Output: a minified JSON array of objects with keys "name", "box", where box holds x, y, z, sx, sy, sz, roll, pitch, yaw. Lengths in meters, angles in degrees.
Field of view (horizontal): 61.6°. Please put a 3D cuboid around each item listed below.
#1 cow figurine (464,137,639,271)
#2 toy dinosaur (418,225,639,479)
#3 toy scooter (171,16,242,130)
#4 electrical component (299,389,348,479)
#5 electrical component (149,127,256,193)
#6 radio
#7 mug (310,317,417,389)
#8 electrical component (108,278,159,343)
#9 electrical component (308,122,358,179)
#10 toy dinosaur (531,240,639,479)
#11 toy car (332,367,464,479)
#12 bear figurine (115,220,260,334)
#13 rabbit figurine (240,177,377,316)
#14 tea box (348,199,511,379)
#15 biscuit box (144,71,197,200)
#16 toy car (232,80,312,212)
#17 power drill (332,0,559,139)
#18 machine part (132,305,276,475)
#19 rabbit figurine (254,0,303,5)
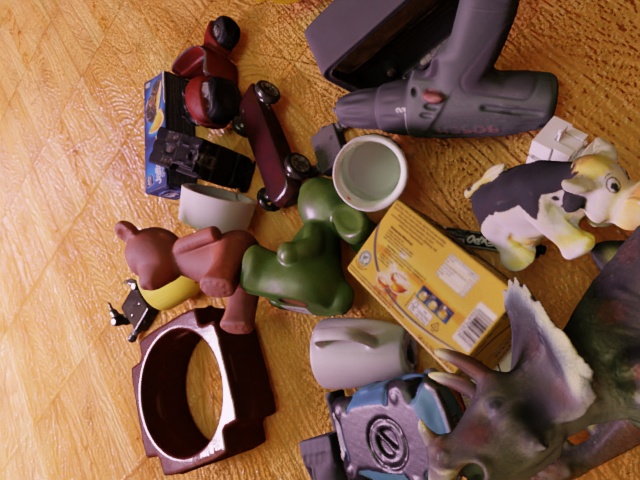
[{"name":"cow figurine","box":[0.198,-0.037,0.448,0.098,0.068,0.167,51,154,-4]},{"name":"toy dinosaur","box":[0.243,0.037,0.329,0.405,0.131,0.192,-46,60,15]},{"name":"toy scooter","box":[-0.185,-0.252,0.848,0.135,0.075,0.184,-9,75,36]},{"name":"electrical component","box":[0.016,0.238,0.619,0.048,0.075,0.119,-27,72,31]},{"name":"electrical component","box":[-0.181,-0.120,0.799,0.134,0.114,0.058,20,91,38]},{"name":"radio","box":[0.108,-0.253,0.588,0.229,0.131,0.073,-33,65,29]},{"name":"mug","box":[0.048,0.119,0.599,0.107,0.109,0.081,-8,52,26]},{"name":"electrical component","box":[-0.316,0.113,0.909,0.102,0.045,0.078,-50,56,20]},{"name":"electrical component","box":[0.014,-0.121,0.708,0.094,0.021,0.063,-31,65,31]},{"name":"toy dinosaur","box":[0.329,0.037,0.396,0.471,0.105,0.199,-45,56,18]},{"name":"toy car","box":[0.092,0.193,0.550,0.162,0.103,0.109,-28,71,46]},{"name":"bear figurine","box":[-0.177,0.039,0.696,0.196,0.120,0.132,0,46,10]},{"name":"rabbit figurine","box":[-0.001,-0.002,0.648,0.159,0.121,0.170,2,70,35]},{"name":"tea box","box":[0.118,0.046,0.536,0.098,0.068,0.170,-54,47,13]},{"name":"biscuit box","box":[-0.250,-0.171,0.892,0.059,0.062,0.202,-14,74,36]},{"name":"toy car","box":[-0.068,-0.133,0.752,0.089,0.053,0.202,-48,52,41]},{"name":"power drill","box":[0.116,-0.178,0.515,0.232,0.207,0.086,9,51,13]},{"name":"machine part","box":[-0.167,0.209,0.757,0.201,0.087,0.201,-31,66,28]},{"name":"rabbit figurine","box":[-0.046,-0.416,0.762,0.162,0.122,0.173,-28,53,41]}]
